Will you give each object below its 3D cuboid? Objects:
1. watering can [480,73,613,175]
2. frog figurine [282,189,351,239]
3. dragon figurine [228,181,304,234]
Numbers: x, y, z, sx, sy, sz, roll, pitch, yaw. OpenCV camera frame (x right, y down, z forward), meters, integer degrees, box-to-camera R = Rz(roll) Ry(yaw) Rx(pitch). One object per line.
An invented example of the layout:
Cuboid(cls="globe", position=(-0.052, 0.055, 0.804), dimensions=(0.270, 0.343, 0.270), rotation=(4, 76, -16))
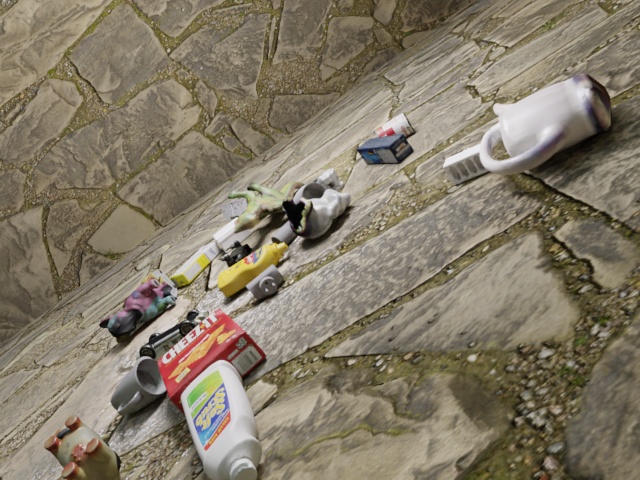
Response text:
Cuboid(cls="watering can", position=(0.397, -0.224, 0.932), dimensions=(0.222, 0.103, 0.355), rotation=(-23, 23, 31))
Cuboid(cls="frog figurine", position=(0.004, -0.065, 1.287), dimensions=(0.160, 0.124, 0.136), rotation=(-4, -14, -37))
Cuboid(cls="dragon figurine", position=(-0.125, -0.115, 1.619), dimensions=(0.244, 0.120, 0.415), rotation=(15, 32, 41))
